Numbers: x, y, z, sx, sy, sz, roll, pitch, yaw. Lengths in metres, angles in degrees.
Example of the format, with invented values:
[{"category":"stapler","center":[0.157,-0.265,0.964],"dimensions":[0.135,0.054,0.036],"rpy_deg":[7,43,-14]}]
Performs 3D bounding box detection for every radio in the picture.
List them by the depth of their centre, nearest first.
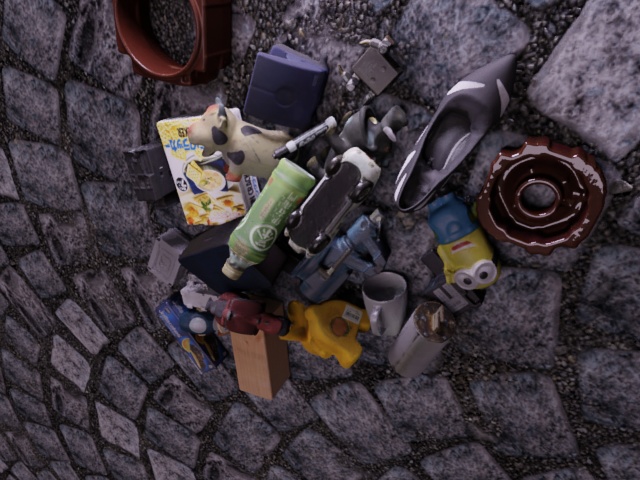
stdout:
[{"category":"radio","center":[-0.175,0.039,1.065],"dimensions":[0.131,0.073,0.230],"rpy_deg":[44,149,-23]}]

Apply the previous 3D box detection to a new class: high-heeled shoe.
[{"category":"high-heeled shoe","center":[0.186,-0.146,0.765],"dimensions":[0.086,0.145,0.248],"rpy_deg":[35,129,7]}]

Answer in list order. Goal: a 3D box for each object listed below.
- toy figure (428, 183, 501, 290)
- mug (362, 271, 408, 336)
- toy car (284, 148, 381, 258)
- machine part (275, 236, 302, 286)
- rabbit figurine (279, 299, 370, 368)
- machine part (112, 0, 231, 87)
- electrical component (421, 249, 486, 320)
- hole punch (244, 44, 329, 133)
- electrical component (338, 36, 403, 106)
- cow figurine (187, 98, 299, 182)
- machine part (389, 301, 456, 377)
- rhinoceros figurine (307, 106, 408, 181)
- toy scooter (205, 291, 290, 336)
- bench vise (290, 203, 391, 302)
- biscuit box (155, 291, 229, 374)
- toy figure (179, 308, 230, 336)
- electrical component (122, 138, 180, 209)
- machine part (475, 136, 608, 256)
[{"category":"toy figure","center":[0.230,-0.005,0.860],"dimensions":[0.082,0.089,0.180],"rpy_deg":[-26,93,52]},{"category":"mug","center":[0.122,0.131,0.984],"dimensions":[0.081,0.109,0.107],"rpy_deg":[2,130,22]},{"category":"toy car","center":[0.016,-0.056,0.859],"dimensions":[0.073,0.056,0.201],"rpy_deg":[45,116,13]},{"category":"machine part","center":[-0.074,0.031,1.074],"dimensions":[0.139,0.039,0.084],"rpy_deg":[37,130,7]},{"category":"rabbit figurine","center":[0.002,0.188,1.065],"dimensions":[0.162,0.122,0.173],"rpy_deg":[17,155,-8]},{"category":"machine part","center":[-0.257,-0.377,0.925],"dimensions":[0.202,0.087,0.200],"rpy_deg":[18,123,18]},{"category":"electrical component","center":[0.221,0.074,0.929],"dimensions":[0.119,0.048,0.075],"rpy_deg":[49,128,-5]},{"category":"hole punch","center":[-0.057,-0.248,0.884],"dimensions":[0.116,0.092,0.142],"rpy_deg":[27,122,10]},{"category":"electrical component","center":[0.078,-0.261,0.825],"dimensions":[0.102,0.045,0.078],"rpy_deg":[-35,95,38]},{"category":"cow figurine","center":[-0.130,-0.166,0.927],"dimensions":[0.195,0.086,0.127],"rpy_deg":[8,112,-18]},{"category":"machine part","center":[0.179,0.180,0.961],"dimensions":[0.079,0.079,0.243],"rpy_deg":[30,146,12]},{"category":"rhinoceros figurine","center":[0.062,-0.149,0.878],"dimensions":[0.112,0.073,0.190],"rpy_deg":[46,129,1]},{"category":"toy scooter","center":[-0.156,0.139,1.020],"dimensions":[0.184,0.135,0.075],"rpy_deg":[11,85,41]},{"category":"bench vise","center":[0.001,-0.007,0.965],"dimensions":[0.240,0.129,0.223],"rpy_deg":[40,125,-1]},{"category":"biscuit box","center":[-0.310,0.222,1.300],"dimensions":[0.059,0.063,0.202],"rpy_deg":[-29,100,36]},{"category":"toy figure","center":[-0.243,0.190,1.230],"dimensions":[0.155,0.058,0.064],"rpy_deg":[1,130,10]},{"category":"electrical component","center":[-0.317,-0.132,1.075],"dimensions":[0.058,0.115,0.134],"rpy_deg":[3,117,32]},{"category":"machine part","center":[0.323,-0.065,0.789],"dimensions":[0.180,0.056,0.179],"rpy_deg":[12,121,22]}]
